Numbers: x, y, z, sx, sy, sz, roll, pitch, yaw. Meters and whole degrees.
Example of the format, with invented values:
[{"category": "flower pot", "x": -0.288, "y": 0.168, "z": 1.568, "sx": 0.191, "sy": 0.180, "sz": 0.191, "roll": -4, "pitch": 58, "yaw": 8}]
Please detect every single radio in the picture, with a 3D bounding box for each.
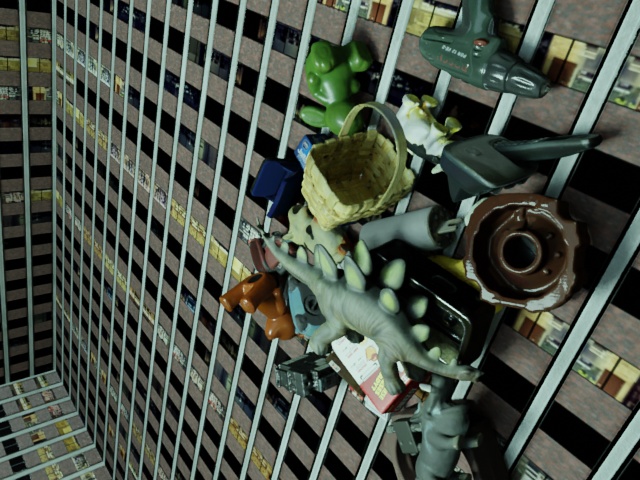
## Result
[{"category": "radio", "x": 0.169, "y": 0.105, "z": 0.896, "sx": 0.230, "sy": 0.073, "sz": 0.131, "roll": 36, "pitch": 134, "yaw": 31}]

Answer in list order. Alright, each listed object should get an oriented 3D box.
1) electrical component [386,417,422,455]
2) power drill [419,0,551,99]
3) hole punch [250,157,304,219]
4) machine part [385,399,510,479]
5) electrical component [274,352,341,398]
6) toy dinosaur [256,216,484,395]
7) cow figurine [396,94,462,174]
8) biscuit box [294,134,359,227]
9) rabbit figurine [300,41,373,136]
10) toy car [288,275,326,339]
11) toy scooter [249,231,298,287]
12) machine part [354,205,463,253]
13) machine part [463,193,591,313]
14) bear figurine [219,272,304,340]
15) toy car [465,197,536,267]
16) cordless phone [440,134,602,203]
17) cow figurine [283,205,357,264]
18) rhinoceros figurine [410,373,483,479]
[{"category": "electrical component", "x": 0.159, "y": 0.352, "z": 0.962, "sx": 0.094, "sy": 0.021, "sz": 0.063, "roll": -27, "pitch": 78, "yaw": 48}, {"category": "power drill", "x": 0.258, "y": -0.328, "z": 0.790, "sx": 0.232, "sy": 0.086, "sz": 0.207, "roll": 31, "pitch": 128, "yaw": 44}, {"category": "hole punch", "x": -0.075, "y": -0.113, "z": 1.180, "sx": 0.092, "sy": 0.116, "sz": 0.142, "roll": 54, "pitch": 132, "yaw": 36}, {"category": "machine part", "x": 0.229, "y": 0.398, "z": 0.975, "sx": 0.201, "sy": 0.087, "sz": 0.201, "roll": -25, "pitch": 81, "yaw": 49}, {"category": "electrical component", "x": -0.021, "y": 0.304, "z": 1.217, "sx": 0.134, "sy": 0.115, "sz": 0.058, "roll": 2, "pitch": 103, "yaw": 50}, {"category": "toy dinosaur", "x": 0.054, "y": 0.101, "z": 0.897, "sx": 0.472, "sy": 0.105, "sz": 0.198, "roll": 24, "pitch": 119, "yaw": 30}, {"category": "cow figurine", "x": 0.190, "y": -0.162, "z": 0.904, "sx": 0.167, "sy": 0.068, "sz": 0.098, "roll": 56, "pitch": 140, "yaw": 29}, {"category": "biscuit box", "x": 0.022, "y": -0.126, "z": 1.109, "sx": 0.059, "sy": 0.063, "sz": 0.203, "roll": -49, "pitch": 63, "yaw": 43}, {"category": "rabbit figurine", "x": 0.024, "y": -0.271, "z": 1.028, "sx": 0.159, "sy": 0.121, "sz": 0.170, "roll": -24, "pitch": 78, "yaw": 55}, {"category": "toy car", "x": -0.020, "y": 0.153, "z": 1.195, "sx": 0.102, "sy": 0.109, "sz": 0.162, "roll": 111, "pitch": 141, "yaw": -56}, {"category": "toy scooter", "x": -0.118, "y": 0.035, "z": 1.298, "sx": 0.184, "sy": 0.075, "sz": 0.135, "roll": -44, "pitch": 67, "yaw": 49}, {"category": "machine part", "x": 0.154, "y": -0.011, "z": 0.974, "sx": 0.243, "sy": 0.079, "sz": 0.079, "roll": -14, "pitch": 88, "yaw": 50}, {"category": "machine part", "x": 0.290, "y": 0.016, "z": 0.762, "sx": 0.180, "sy": 0.056, "sz": 0.179, "roll": 2, "pitch": 93, "yaw": 43}, {"category": "bear figurine", "x": -0.124, "y": 0.177, "z": 1.261, "sx": 0.120, "sy": 0.132, "sz": 0.195, "roll": 1, "pitch": 123, "yaw": 44}, {"category": "toy car", "x": 0.304, "y": 0.019, "z": 0.826, "sx": 0.202, "sy": 0.056, "sz": 0.073, "roll": 53, "pitch": 126, "yaw": 26}, {"category": "cordless phone", "x": 0.278, "y": -0.112, "z": 0.751, "sx": 0.184, "sy": 0.146, "sz": 0.088, "roll": -2, "pitch": 104, "yaw": 53}, {"category": "cow figurine", "x": -0.002, "y": -0.003, "z": 1.154, "sx": 0.195, "sy": 0.085, "sz": 0.127, "roll": 51, "pitch": 126, "yaw": 27}, {"category": "rhinoceros figurine", "x": 0.200, "y": 0.312, "z": 0.876, "sx": 0.112, "sy": 0.073, "sz": 0.190, "roll": 13, "pitch": 99, "yaw": 53}]
